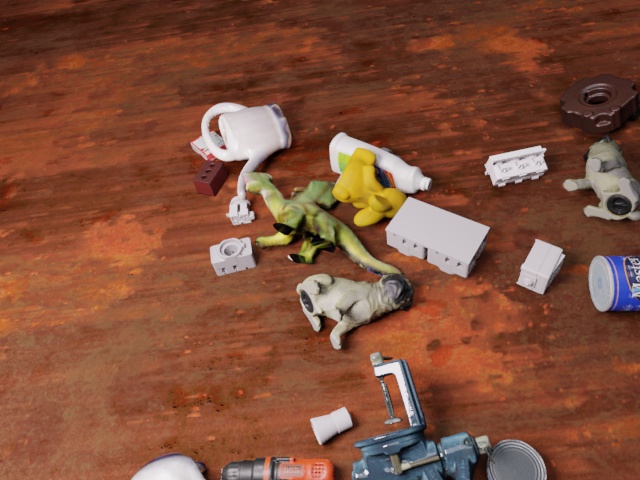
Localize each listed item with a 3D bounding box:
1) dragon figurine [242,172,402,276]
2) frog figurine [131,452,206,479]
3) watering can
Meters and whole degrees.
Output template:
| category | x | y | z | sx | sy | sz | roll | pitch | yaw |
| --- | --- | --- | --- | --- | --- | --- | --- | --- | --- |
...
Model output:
| category | x | y | z | sx | sy | sz | roll | pitch | yaw |
| --- | --- | --- | --- | --- | --- | --- | --- | --- | --- |
| dragon figurine | 0.004 | -0.058 | 1.162 | 0.411 | 0.119 | 0.248 | 19 | 48 | 4 |
| frog figurine | -0.225 | 0.417 | 0.780 | 0.138 | 0.120 | 0.163 | -6 | 35 | -20 |
| watering can | -0.173 | -0.248 | 1.328 | 0.225 | 0.101 | 0.354 | -17 | 55 | -18 |
